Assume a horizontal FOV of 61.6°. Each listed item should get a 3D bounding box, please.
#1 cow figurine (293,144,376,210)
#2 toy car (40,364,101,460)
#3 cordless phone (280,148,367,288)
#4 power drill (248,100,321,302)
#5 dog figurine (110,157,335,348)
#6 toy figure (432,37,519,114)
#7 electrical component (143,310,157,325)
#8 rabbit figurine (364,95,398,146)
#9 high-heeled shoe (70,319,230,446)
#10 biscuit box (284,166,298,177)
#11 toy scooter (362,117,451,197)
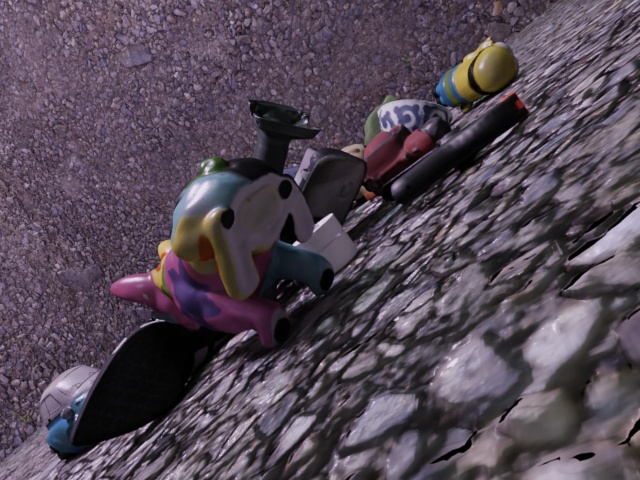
[{"bbox_3d":[0.031,-0.113,0.951,0.085,0.127,0.195,-39,7,-27],"label":"cow figurine"},{"bbox_3d":[-0.333,0.229,0.751,0.162,0.103,0.109,-34,7,32],"label":"toy car"},{"bbox_3d":[-0.001,-0.032,0.655,0.184,0.089,0.146,-83,18,-69],"label":"cordless phone"},{"bbox_3d":[-0.060,-0.045,0.618,0.232,0.086,0.207,-112,29,-59],"label":"power drill"},{"bbox_3d":[-0.112,0.015,0.493,0.219,0.191,0.108,3,40,35],"label":"dog figurine"},{"bbox_3d":[0.270,-0.279,0.951,0.180,0.082,0.089,-14,45,61],"label":"toy figure"},{"bbox_3d":[-0.230,0.135,0.880,0.134,0.058,0.114,-43,-15,-35],"label":"electrical component"},{"bbox_3d":[0.152,-0.221,1.259,0.159,0.121,0.170,-48,-11,-12],"label":"rabbit figurine"},{"bbox_3d":[-0.186,0.142,0.610,0.249,0.086,0.145,-38,1,-41],"label":"high-heeled shoe"},{"bbox_3d":[-0.078,-0.075,0.897,0.203,0.059,0.063,-6,32,42],"label":"biscuit box"},{"bbox_3d":[0.100,-0.111,0.777,0.135,0.075,0.184,-42,11,-12],"label":"toy scooter"}]
